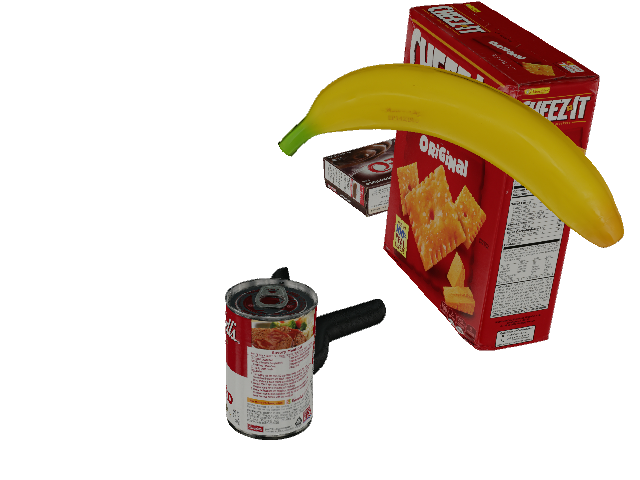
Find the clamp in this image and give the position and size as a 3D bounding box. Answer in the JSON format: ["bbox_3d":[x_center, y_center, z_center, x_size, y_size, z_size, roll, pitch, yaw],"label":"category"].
[{"bbox_3d":[-0.029,0.080,1.000,0.120,0.039,0.171,18,32,29],"label":"clamp"}]

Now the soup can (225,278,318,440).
[{"bbox_3d":[-0.037,0.087,0.793,0.068,0.102,0.068,2,22,-1],"label":"soup can"}]

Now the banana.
[{"bbox_3d":[0.079,-0.056,0.594,0.198,0.070,0.037,17,17,8],"label":"banana"}]

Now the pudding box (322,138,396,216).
[{"bbox_3d":[0.072,-0.070,1.122,0.113,0.039,0.090,-19,32,-23],"label":"pudding box"}]

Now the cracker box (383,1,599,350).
[{"bbox_3d":[0.116,-0.050,0.799,0.072,0.214,0.164,-9,32,-21],"label":"cracker box"}]
